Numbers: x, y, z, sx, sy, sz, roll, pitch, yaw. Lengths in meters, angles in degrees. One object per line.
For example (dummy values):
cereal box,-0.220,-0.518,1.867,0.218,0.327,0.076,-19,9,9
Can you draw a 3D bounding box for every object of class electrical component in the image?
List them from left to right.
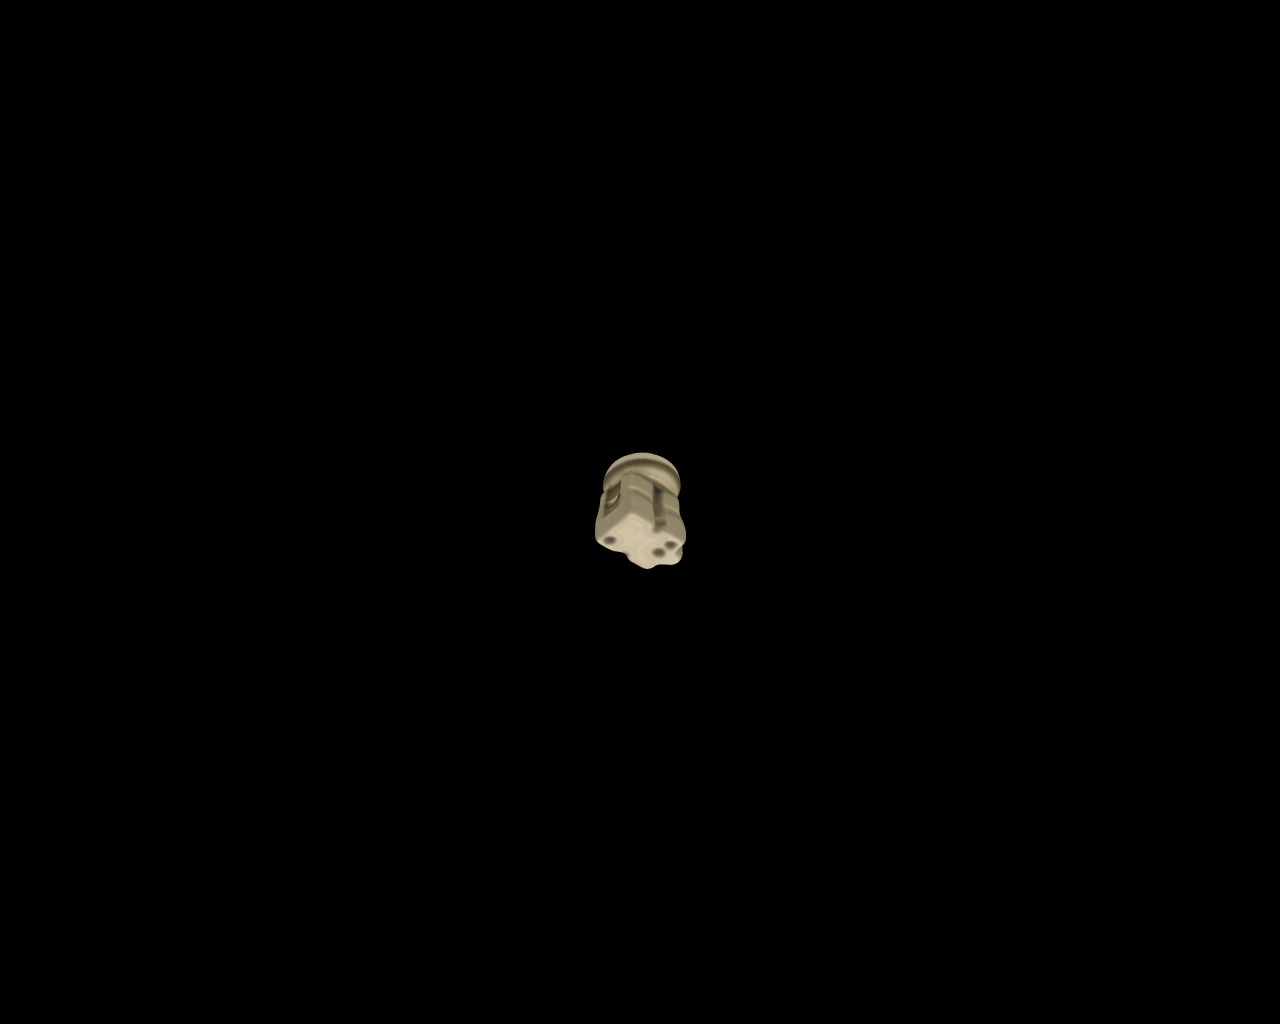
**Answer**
electrical component,0.001,-0.003,0.650,0.066,0.055,0.048,31,-50,-30
